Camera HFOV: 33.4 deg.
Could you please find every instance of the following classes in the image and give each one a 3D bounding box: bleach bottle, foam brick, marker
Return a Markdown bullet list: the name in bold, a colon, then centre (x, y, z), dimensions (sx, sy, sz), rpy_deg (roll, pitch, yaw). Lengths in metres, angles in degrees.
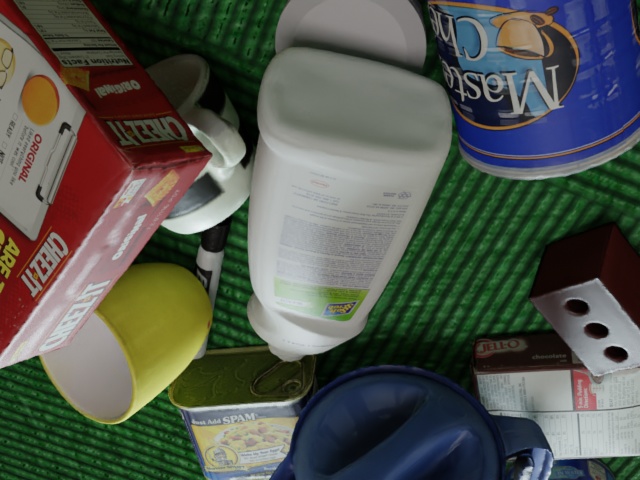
- **bleach bottle**: centre (-0.004, 0.001, 0.627), dimensions (0.102, 0.068, 0.251), rpy_deg (11, 145, -7)
- **foam brick**: centre (0.175, 0.038, 0.658), dimensions (0.053, 0.051, 0.078), rpy_deg (-24, 119, 42)
- **marker**: centre (-0.077, 0.030, 0.712), dimensions (0.020, 0.020, 0.121), rpy_deg (13, 125, -2)

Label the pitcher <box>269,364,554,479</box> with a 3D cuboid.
- **pitcher**: centre (0.060, 0.204, 0.737), dimensions (0.149, 0.144, 0.243), rpy_deg (22, 143, 20)

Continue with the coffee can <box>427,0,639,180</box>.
- **coffee can**: centre (0.106, -0.116, 0.536), dimensions (0.103, 0.102, 0.140), rpy_deg (-10, 123, 14)

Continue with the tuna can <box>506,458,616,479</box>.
- **tuna can**: centre (0.177, 0.196, 0.787), dimensions (0.086, 0.033, 0.086), rpy_deg (3, 126, 5)

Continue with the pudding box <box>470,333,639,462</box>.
- **pudding box**: centre (0.163, 0.107, 0.725), dimensions (0.113, 0.039, 0.090), rpy_deg (-4, 127, 13)

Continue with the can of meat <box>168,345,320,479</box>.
- **can of meat**: centre (-0.045, 0.124, 0.752), dimensions (0.102, 0.057, 0.084), rpy_deg (-6, 125, 11)

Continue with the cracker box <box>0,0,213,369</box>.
- **cracker box**: centre (-0.176, -0.065, 0.568), dimensions (0.214, 0.072, 0.164), rpy_deg (51, 122, 14)
